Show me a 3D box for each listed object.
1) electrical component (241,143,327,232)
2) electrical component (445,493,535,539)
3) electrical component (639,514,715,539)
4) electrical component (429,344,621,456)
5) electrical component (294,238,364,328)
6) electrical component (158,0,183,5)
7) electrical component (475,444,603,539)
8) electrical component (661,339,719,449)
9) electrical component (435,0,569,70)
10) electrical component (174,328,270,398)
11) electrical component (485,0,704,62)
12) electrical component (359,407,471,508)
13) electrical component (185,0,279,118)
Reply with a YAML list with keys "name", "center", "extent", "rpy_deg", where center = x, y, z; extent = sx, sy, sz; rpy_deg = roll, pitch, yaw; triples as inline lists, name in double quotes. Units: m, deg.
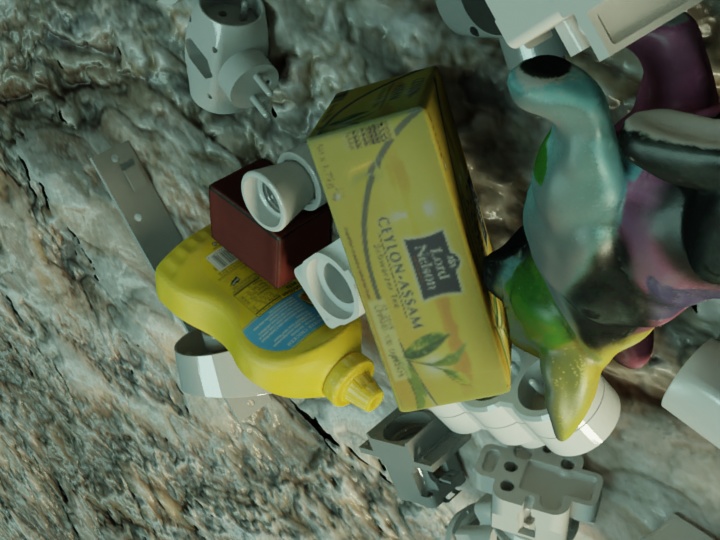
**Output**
- name: "electrical component"
  center: [-0.046, -0.057, 0.729]
  extent: [0.045, 0.055, 0.045]
  rpy_deg: [33, 140, 32]
- name: "electrical component"
  center: [0.097, 0.192, 0.754]
  extent: [0.057, 0.058, 0.078]
  rpy_deg: [-20, 101, 54]
- name: "electrical component"
  center: [0.202, 0.204, 0.636]
  extent: [0.100, 0.048, 0.099]
  rpy_deg: [32, 139, 34]
- name: "electrical component"
  center: [0.102, 0.085, 0.664]
  extent: [0.138, 0.052, 0.073]
  rpy_deg: [3, 144, 52]
- name: "electrical component"
  center: [0.000, 0.000, 0.718]
  extent: [0.050, 0.056, 0.089]
  rpy_deg: [58, 147, -1]
- name: "electrical component"
  center: [-0.110, -0.208, 0.669]
  extent: [0.052, 0.074, 0.138]
  rpy_deg: [60, 147, -4]
- name: "electrical component"
  center: [0.114, 0.148, 0.692]
  extent: [0.078, 0.058, 0.057]
  rpy_deg: [13, 135, 18]
- name: "electrical component"
  center: [0.198, 0.062, 0.525]
  extent: [0.077, 0.043, 0.079]
  rpy_deg: [38, 142, 26]
- name: "electrical component"
  center: [0.083, -0.122, 0.518]
  extent: [0.077, 0.044, 0.079]
  rpy_deg: [3, 120, 51]
- name: "electrical component"
  center: [-0.100, 0.074, 0.878]
  extent: [0.099, 0.099, 0.064]
  rpy_deg: [7, 116, 50]
- name: "electrical component"
  center: [0.103, -0.133, 0.412]
  extent: [0.078, 0.121, 0.063]
  rpy_deg: [60, 149, -5]
- name: "electrical component"
  center: [0.043, 0.138, 0.791]
  extent: [0.081, 0.042, 0.063]
  rpy_deg: [5, 122, 52]
- name: "electrical component"
  center: [-0.080, -0.134, 0.714]
  extent: [0.079, 0.043, 0.077]
  rpy_deg: [52, 148, 26]
